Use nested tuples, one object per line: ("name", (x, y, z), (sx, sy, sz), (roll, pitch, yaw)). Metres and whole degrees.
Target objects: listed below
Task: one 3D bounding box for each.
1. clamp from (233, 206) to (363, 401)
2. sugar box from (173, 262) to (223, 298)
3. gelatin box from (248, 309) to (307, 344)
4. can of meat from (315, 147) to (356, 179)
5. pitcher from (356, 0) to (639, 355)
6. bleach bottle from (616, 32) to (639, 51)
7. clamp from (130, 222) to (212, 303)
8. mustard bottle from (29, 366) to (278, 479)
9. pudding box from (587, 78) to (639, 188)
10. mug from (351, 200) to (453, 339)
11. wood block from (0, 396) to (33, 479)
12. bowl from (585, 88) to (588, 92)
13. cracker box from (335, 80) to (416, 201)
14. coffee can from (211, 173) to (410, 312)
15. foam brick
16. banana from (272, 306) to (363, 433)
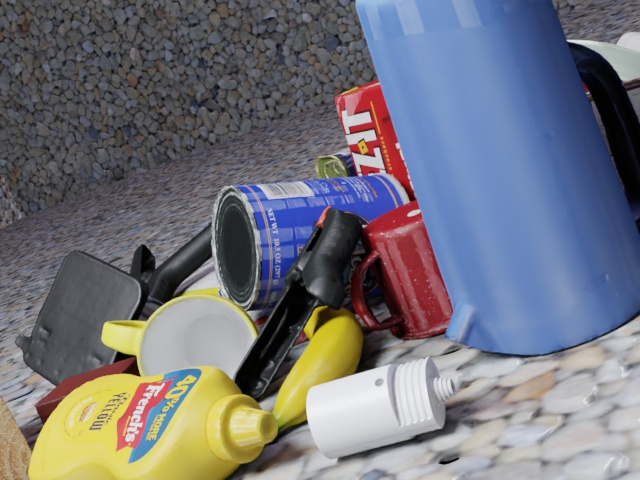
("clamp", (-0.011, 0.037, 0.752), (0.120, 0.039, 0.171), (-46, 8, 26))
("sugar box", (-0.071, 0.046, 1.038), (0.093, 0.048, 0.177), (-35, 18, -35))
("gelatin box", (-0.049, 0.074, 0.909), (0.089, 0.030, 0.073), (-18, 11, 11))
("can of meat", (0.054, -0.056, 1.133), (0.083, 0.102, 0.058), (-26, 12, -27))
("pitcher", (0.120, -0.065, 0.667), (0.145, 0.243, 0.149), (-15, 19, 22))
("bleach bottle", (0.393, -0.169, 1.019), (0.102, 0.068, 0.251), (15, -1, -21))
("clamp", (-0.162, 0.046, 1.045), (0.165, 0.036, 0.209), (-25, 23, 34))
("mustard bottle", (-0.101, 0.125, 0.687), (0.192, 0.058, 0.096), (-12, 32, 40))
("pudding box", (0.222, -0.056, 0.767), (0.090, 0.113, 0.039), (-13, 11, 40))
("mug", (0.071, 0.021, 0.781), (0.117, 0.081, 0.093), (-28, 12, -24))
("wood block", (-0.274, 0.158, 0.802), (0.090, 0.090, 0.206), (-28, 12, -20))
("bowl", (0.182, -0.096, 0.933), (0.162, 0.055, 0.162), (-33, 18, 12))
("cracker box", (0.105, -0.060, 0.873), (0.072, 0.164, 0.214), (-20, 9, -25))
("coffee can", (-0.006, 0.001, 0.871), (0.140, 0.103, 0.103), (-6, 3, -25))
("foam brick", (-0.168, 0.130, 0.821), (0.078, 0.053, 0.051), (-18, 12, 22))
("banana", (-0.001, 0.080, 0.762), (0.070, 0.037, 0.197), (-19, 12, 17))
